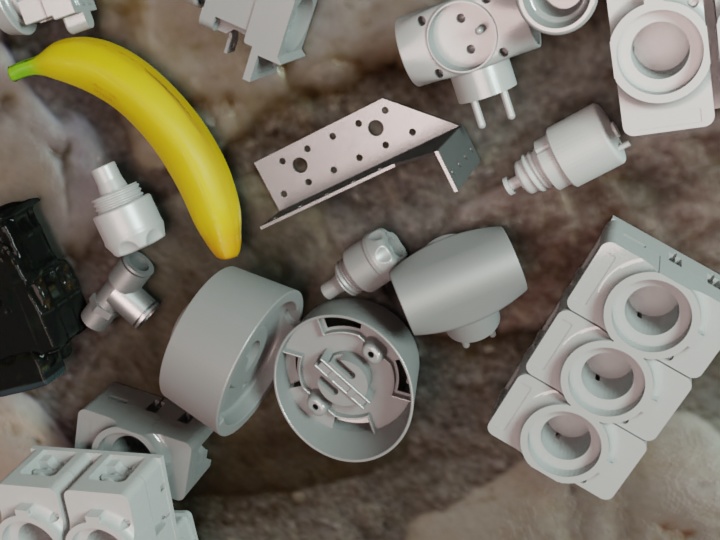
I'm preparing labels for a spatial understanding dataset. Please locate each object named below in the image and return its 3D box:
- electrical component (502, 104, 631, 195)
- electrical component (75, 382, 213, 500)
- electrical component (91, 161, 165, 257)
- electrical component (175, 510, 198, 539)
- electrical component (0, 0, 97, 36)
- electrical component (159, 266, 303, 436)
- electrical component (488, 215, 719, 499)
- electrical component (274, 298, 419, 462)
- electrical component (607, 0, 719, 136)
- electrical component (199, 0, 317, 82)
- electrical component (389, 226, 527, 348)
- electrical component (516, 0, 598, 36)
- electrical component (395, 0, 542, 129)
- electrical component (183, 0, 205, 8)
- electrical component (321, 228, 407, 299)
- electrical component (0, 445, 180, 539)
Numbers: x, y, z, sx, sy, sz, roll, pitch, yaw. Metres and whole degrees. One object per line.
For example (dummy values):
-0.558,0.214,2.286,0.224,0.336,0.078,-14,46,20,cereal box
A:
0.122,-0.068,0.646,0.078,0.040,0.040,-28,99,24,electrical component
-0.160,0.127,0.792,0.089,0.055,0.050,16,113,11,electrical component
-0.164,-0.043,0.740,0.043,0.043,0.062,-20,100,22,electrical component
-0.171,0.238,0.838,0.100,0.048,0.099,-4,108,19,electrical component
-0.212,-0.182,0.705,0.055,0.048,0.066,-15,104,13,electrical component
-0.091,0.049,0.718,0.060,0.108,0.108,26,114,13,electrical component
0.155,0.057,0.669,0.089,0.061,0.150,30,114,5,electrical component
-0.008,0.071,0.720,0.099,0.064,0.099,5,113,12,electrical component
0.185,-0.174,0.579,0.105,0.060,0.186,-6,107,19,electrical component
-0.062,-0.163,0.668,0.064,0.042,0.081,25,114,9,electrical component
0.067,0.019,0.689,0.077,0.044,0.079,-22,129,2,electrical component
0.114,-0.158,0.603,0.044,0.065,0.044,5,110,15,electrical component
0.070,-0.124,0.640,0.077,0.044,0.079,-15,104,21,electrical component
-0.112,-0.192,0.675,0.046,0.040,0.040,27,114,12,electrical component
0.000,0.000,0.711,0.061,0.035,0.035,-33,97,26,electrical component
-0.187,0.225,0.772,0.105,0.060,0.186,1,112,18,electrical component
